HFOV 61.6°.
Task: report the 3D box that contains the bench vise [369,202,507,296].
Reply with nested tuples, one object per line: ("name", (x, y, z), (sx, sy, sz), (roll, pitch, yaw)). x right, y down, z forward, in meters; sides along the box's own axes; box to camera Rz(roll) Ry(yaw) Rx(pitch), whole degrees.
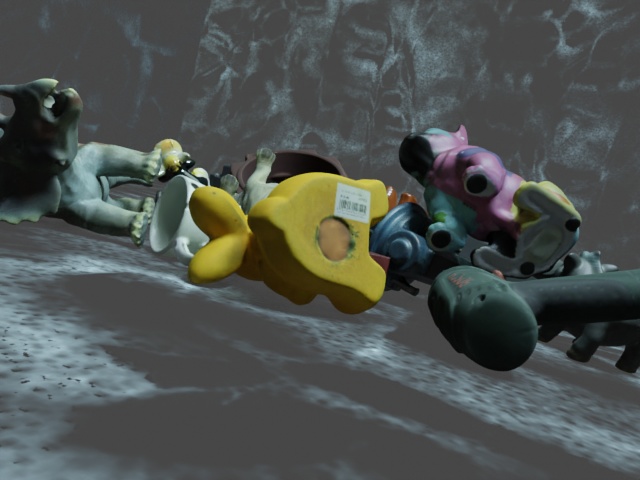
("bench vise", (0.118, 0.012, 0.715), (0.223, 0.128, 0.241), (3, 19, -47))

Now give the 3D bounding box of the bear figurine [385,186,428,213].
("bear figurine", (0.146, -0.060, 1.069), (0.120, 0.132, 0.195), (27, -8, 45))

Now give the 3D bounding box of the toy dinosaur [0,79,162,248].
("toy dinosaur", (-0.291, -0.071, 0.636), (0.192, 0.131, 0.405), (13, -3, -17))

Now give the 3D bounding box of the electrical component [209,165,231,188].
("electrical component", (-0.195, -0.094, 1.173), (0.115, 0.134, 0.058), (13, 2, 39))

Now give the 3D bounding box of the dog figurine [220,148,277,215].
("dog figurine", (-0.084, -0.010, 0.717), (0.121, 0.172, 0.191), (27, 29, -23))

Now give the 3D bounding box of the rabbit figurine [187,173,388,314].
("rabbit figurine", (-0.042, 0.008, 0.494), (0.162, 0.121, 0.173), (1, -5, -30))

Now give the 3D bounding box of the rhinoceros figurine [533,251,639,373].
("rhinoceros figurine", (0.282, 0.066, 0.582), (0.073, 0.112, 0.190), (11, 12, -4))

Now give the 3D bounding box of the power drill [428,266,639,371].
("power drill", (0.198, 0.044, 0.468), (0.207, 0.086, 0.232), (-3, 4, 15))

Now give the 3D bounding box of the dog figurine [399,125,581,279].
("dog figurine", (0.188, -0.063, 0.644), (0.191, 0.108, 0.219), (20, 27, -6))

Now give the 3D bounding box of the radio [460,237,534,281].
("radio", (0.270, 0.038, 0.930), (0.230, 0.073, 0.131), (29, 4, 4))

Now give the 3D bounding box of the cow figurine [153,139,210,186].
("cow figurine", (-0.205, -0.080, 0.841), (0.167, 0.068, 0.098), (53, -1, -16))

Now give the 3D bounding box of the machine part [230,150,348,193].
("machine part", (-0.050, -0.078, 0.928), (0.201, 0.087, 0.201), (-7, 39, -12))

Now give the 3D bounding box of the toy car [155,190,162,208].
("toy car", (-0.263, -0.063, 1.059), (0.089, 0.053, 0.202), (9, -1, -4))
